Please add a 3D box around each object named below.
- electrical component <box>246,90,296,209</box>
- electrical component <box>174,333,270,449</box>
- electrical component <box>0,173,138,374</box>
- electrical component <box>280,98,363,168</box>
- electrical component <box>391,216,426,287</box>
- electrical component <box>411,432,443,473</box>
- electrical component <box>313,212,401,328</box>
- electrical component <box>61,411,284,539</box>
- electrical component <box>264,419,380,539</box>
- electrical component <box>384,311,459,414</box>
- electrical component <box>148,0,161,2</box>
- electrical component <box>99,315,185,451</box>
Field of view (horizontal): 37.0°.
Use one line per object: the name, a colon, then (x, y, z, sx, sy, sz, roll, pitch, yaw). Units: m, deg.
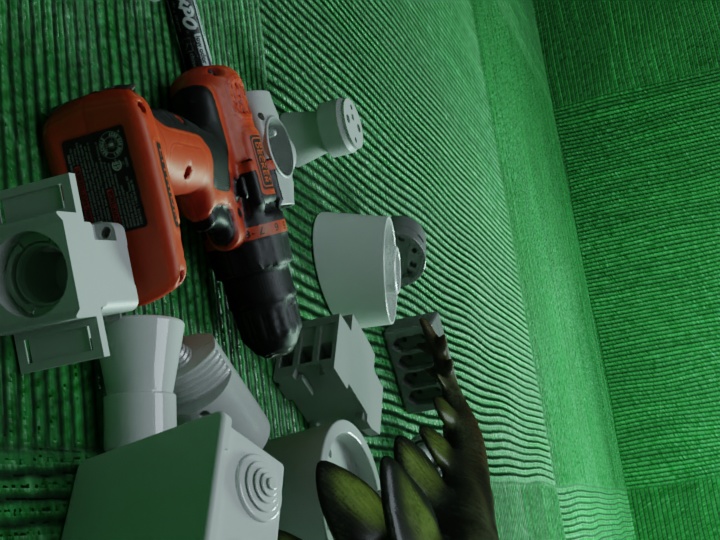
electrical component: (-0.067, -0.077, 0.730, 0.079, 0.044, 0.077, -12, 89, -72)
electrical component: (-0.084, 0.067, 0.578, 0.043, 0.043, 0.081, -83, 154, -47)
electrical component: (-0.132, 0.002, 0.478, 0.064, 0.042, 0.081, -1, 80, -74)
electrical component: (-0.031, -0.109, 0.847, 0.045, 0.055, 0.045, -13, 90, -72)
electrical component: (0.035, -0.019, 0.993, 0.047, 0.055, 0.055, -74, 147, -63)
electrical component: (0.060, 0.166, 0.959, 0.062, 0.043, 0.043, 20, 59, -69)
electrical component: (0.000, 0.000, 0.894, 0.099, 0.064, 0.099, -2, 90, -81)
electrical component: (-0.082, 0.120, 0.461, 0.048, 0.100, 0.099, 44, 35, -38)
electrical component: (-0.030, 0.150, 0.659, 0.108, 0.060, 0.108, -12, 90, -72)
electrical component: (0.063, 0.081, 1.019, 0.075, 0.047, 0.083, -49, 125, -69)
electrical component: (-0.115, -0.215, 0.630, 0.054, 0.059, 0.095, 28, 50, -44)
electrical component: (-0.107, 0.057, 0.521, 0.044, 0.044, 0.065, 30, 55, -67)
